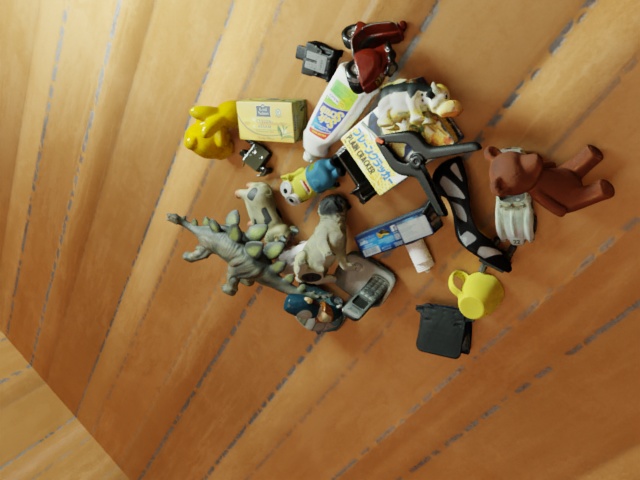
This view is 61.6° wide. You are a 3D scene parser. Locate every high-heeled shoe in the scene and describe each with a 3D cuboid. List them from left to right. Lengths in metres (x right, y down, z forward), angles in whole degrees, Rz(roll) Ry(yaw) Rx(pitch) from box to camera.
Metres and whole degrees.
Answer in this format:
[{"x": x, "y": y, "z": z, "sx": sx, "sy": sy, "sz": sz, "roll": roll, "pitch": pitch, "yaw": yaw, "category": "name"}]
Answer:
[{"x": 0.328, "y": -0.055, "z": 1.116, "sx": 0.249, "sy": 0.086, "sz": 0.145, "roll": 38, "pitch": 101, "yaw": 9, "category": "high-heeled shoe"}]

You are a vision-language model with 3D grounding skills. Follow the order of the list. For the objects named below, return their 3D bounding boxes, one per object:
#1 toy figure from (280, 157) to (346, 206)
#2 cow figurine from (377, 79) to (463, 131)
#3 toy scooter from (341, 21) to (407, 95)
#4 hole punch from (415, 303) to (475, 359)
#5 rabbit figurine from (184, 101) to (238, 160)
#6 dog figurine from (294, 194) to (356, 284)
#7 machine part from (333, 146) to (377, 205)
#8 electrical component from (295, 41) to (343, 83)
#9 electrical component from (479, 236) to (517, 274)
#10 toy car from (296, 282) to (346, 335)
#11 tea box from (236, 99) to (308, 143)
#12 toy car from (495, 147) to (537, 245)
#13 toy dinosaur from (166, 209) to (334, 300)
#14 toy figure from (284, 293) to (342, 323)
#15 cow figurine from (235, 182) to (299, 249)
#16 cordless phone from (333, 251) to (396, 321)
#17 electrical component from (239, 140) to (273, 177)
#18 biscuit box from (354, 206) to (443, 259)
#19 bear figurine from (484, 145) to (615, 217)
[{"x": -0.015, "y": -0.142, "z": 1.304, "sx": 0.180, "sy": 0.089, "sz": 0.082, "roll": -27, "pitch": 78, "yaw": 30, "category": "toy figure"}, {"x": 0.191, "y": -0.267, "z": 1.031, "sx": 0.168, "sy": 0.068, "sz": 0.098, "roll": -2, "pitch": 89, "yaw": 33, "category": "cow figurine"}, {"x": 0.116, "y": -0.382, "z": 1.087, "sx": 0.135, "sy": 0.075, "sz": 0.184, "roll": -14, "pitch": 62, "yaw": 18, "category": "toy scooter"}, {"x": 0.296, "y": 0.211, "z": 1.257, "sx": 0.142, "sy": 0.092, "sz": 0.115, "roll": 8, "pitch": 86, "yaw": 34, "category": "hole punch"}, {"x": -0.268, "y": -0.299, "z": 1.377, "sx": 0.173, "sy": 0.162, "sz": 0.122, "roll": -33, "pitch": 77, "yaw": 22, "category": "rabbit figurine"}, {"x": 0.001, "y": -0.003, "z": 1.302, "sx": 0.172, "sy": 0.121, "sz": 0.190, "roll": -21, "pitch": 53, "yaw": 24, "category": "dog figurine"}, {"x": 0.085, "y": -0.153, "z": 1.232, "sx": 0.139, "sy": 0.084, "sz": 0.039, "roll": 58, "pitch": 149, "yaw": -2, "category": "machine part"}, {"x": -0.012, "y": -0.407, "z": 1.205, "sx": 0.119, "sy": 0.048, "sz": 0.074, "roll": 29, "pitch": 123, "yaw": 19, "category": "electrical component"}, {"x": 0.379, "y": 0.040, "z": 1.153, "sx": 0.063, "sy": 0.021, "sz": 0.094, "roll": 31, "pitch": 124, "yaw": 19, "category": "electrical component"}, {"x": -0.014, "y": 0.186, "z": 1.434, "sx": 0.162, "sy": 0.103, "sz": 0.109, "roll": 37, "pitch": 125, "yaw": 13, "category": "toy car"}, {"x": -0.116, "y": -0.293, "z": 1.312, "sx": 0.170, "sy": 0.068, "sz": 0.098, "roll": 9, "pitch": 115, "yaw": 32, "category": "tea box"}, {"x": 0.386, "y": -0.084, "z": 1.071, "sx": 0.074, "sy": 0.056, "sz": 0.201, "roll": 0, "pitch": 110, "yaw": 34, "category": "toy car"}, {"x": -0.191, "y": 0.049, "z": 1.383, "sx": 0.471, "sy": 0.105, "sz": 0.198, "roll": 33, "pitch": 125, "yaw": -1, "category": "toy dinosaur"}, {"x": -0.014, "y": 0.175, "z": 1.340, "sx": 0.154, "sy": 0.058, "sz": 0.064, "roll": 18, "pitch": 162, "yaw": -17, "category": "toy figure"}, {"x": -0.134, "y": -0.059, "z": 1.417, "sx": 0.127, "sy": 0.085, "sz": 0.194, "roll": 0, "pitch": 116, "yaw": 43, "category": "cow figurine"}, {"x": 0.082, "y": 0.119, "z": 1.286, "sx": 0.147, "sy": 0.184, "sz": 0.088, "roll": 32, "pitch": 130, "yaw": 18, "category": "cordless phone"}, {"x": -0.166, "y": -0.211, "z": 1.400, "sx": 0.102, "sy": 0.045, "sz": 0.078, "roll": 34, "pitch": 97, "yaw": 14, "category": "electrical component"}, {"x": 0.178, "y": -0.018, "z": 1.238, "sx": 0.203, "sy": 0.063, "sz": 0.059, "roll": -22, "pitch": 98, "yaw": 39, "category": "biscuit box"}, {"x": 0.402, "y": -0.120, "z": 0.963, "sx": 0.196, "sy": 0.120, "sz": 0.132, "roll": 20, "pitch": 144, "yaw": -24, "category": "bear figurine"}]
